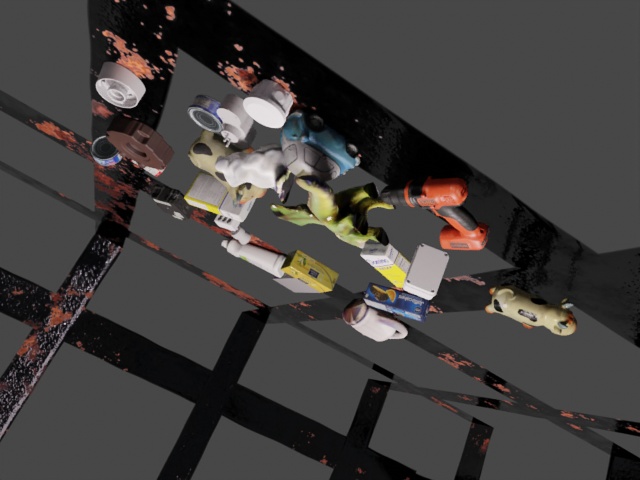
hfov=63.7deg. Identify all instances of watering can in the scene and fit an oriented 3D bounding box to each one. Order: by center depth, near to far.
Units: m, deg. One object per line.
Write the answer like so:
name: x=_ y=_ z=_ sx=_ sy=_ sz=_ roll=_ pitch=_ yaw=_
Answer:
watering can: x=0.177 y=0.309 z=1.914 sx=0.223 sy=0.105 sz=0.344 roll=33 pitch=-21 yaw=-16

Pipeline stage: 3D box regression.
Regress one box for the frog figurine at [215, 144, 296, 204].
frog figurine: x=-0.133 y=-0.157 z=1.086 sx=0.160 sy=0.122 sz=0.137 roll=24 pitch=5 yaw=8

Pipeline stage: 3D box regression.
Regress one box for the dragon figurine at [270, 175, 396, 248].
dragon figurine: x=0.003 y=-0.053 z=1.052 sx=0.242 sy=0.124 sz=0.406 roll=-5 pitch=-19 yaw=37
